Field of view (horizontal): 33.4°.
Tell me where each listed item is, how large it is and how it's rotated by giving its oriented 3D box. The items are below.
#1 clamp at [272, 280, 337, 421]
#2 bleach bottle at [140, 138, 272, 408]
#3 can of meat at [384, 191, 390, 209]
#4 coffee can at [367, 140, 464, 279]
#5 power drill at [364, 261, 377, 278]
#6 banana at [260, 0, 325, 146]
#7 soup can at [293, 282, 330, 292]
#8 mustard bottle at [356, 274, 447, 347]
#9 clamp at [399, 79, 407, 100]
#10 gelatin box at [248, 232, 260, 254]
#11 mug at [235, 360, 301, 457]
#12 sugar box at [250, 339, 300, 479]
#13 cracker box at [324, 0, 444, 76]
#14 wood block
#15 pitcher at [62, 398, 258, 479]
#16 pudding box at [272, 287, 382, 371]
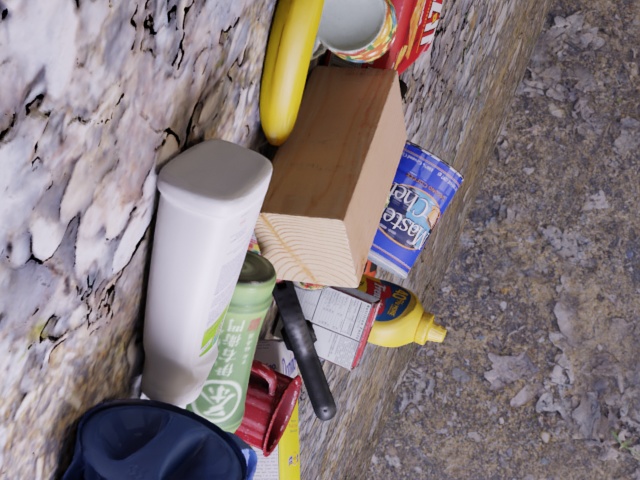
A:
[{"bbox_3d":[-0.020,0.114,1.177,0.120,0.039,0.171,-129,-163,-64],"label":"clamp"},{"bbox_3d":[-0.105,0.049,0.855,0.102,0.068,0.251,-47,157,-58],"label":"bleach bottle"},{"bbox_3d":[0.036,-0.077,1.159,0.057,0.084,0.102,-23,158,-6],"label":"can of meat"},{"bbox_3d":[0.093,-0.039,1.278,0.140,0.103,0.102,-59,167,-2],"label":"coffee can"},{"bbox_3d":[0.055,0.056,1.563,0.184,0.057,0.188,-35,145,-64],"label":"power drill"},{"bbox_3d":[-0.021,-0.165,0.914,0.069,0.037,0.198,-44,152,-63],"label":"banana"},{"bbox_3d":[-0.008,0.001,1.176,0.102,0.068,0.068,93,22,-54],"label":"soup can"},{"bbox_3d":[0.067,0.087,1.346,0.096,0.192,0.058,-53,160,-51],"label":"mustard bottle"},{"bbox_3d":[0.078,-0.150,1.330,0.210,0.036,0.164,93,18,-79],"label":"clamp"},{"bbox_3d":[-0.048,-0.016,1.062,0.089,0.030,0.073,-25,135,-72],"label":"gelatin box"},{"bbox_3d":[-0.074,0.165,1.126,0.117,0.081,0.093,97,19,-50],"label":"mug"},{"bbox_3d":[-0.052,0.203,1.230,0.093,0.048,0.176,35,55,-78],"label":"sugar box"},{"bbox_3d":[0.083,-0.260,1.123,0.213,0.072,0.164,-48,156,-61],"label":"cracker box"},{"bbox_3d":[0.013,-0.064,1.008,0.091,0.090,0.206,77,25,-46],"label":"wood block"},{"bbox_3d":[-0.147,0.258,0.852,0.145,0.149,0.243,-93,-158,-69],"label":"pitcher"},{"bbox_3d":[0.008,0.095,1.289,0.090,0.113,0.039,-71,164,10],"label":"pudding box"}]
